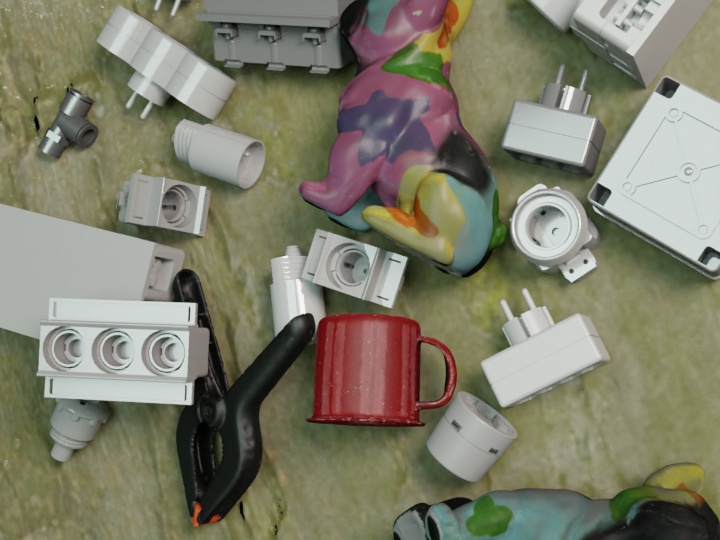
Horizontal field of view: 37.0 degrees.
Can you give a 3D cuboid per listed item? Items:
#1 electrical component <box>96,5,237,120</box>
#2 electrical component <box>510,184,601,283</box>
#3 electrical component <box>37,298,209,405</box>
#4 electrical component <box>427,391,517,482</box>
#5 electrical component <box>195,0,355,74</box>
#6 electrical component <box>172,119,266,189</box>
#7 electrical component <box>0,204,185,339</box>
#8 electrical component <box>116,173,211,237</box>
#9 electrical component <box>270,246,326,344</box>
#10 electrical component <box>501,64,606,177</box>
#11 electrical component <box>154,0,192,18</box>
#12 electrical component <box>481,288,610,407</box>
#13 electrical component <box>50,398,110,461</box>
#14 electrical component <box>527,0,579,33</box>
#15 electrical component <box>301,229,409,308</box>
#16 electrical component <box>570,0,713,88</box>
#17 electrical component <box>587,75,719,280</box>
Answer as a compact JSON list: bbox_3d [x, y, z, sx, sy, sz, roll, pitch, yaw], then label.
[{"bbox_3d":[-0.181,-0.169,0.950,0.138,0.052,0.073,36,98,20],"label":"electrical component"},{"bbox_3d":[0.145,-0.030,0.808,0.058,0.057,0.078,-35,74,15],"label":"electrical component"},{"bbox_3d":[-0.186,0.064,0.859,0.121,0.063,0.078,2,87,10],"label":"electrical component"},{"bbox_3d":[0.084,0.128,0.818,0.055,0.055,0.047,39,102,20],"label":"electrical component"},{"bbox_3d":[-0.064,-0.203,0.899,0.121,0.078,0.063,8,117,21],"label":"electrical component"},{"bbox_3d":[-0.127,-0.103,0.928,0.081,0.043,0.043,20,92,22],"label":"electrical component"},{"bbox_3d":[-0.256,0.011,0.957,0.186,0.060,0.105,14,90,22],"label":"electrical component"},{"bbox_3d":[-0.172,-0.056,0.928,0.064,0.081,0.042,6,86,44],"label":"electrical component"},{"bbox_3d":[-0.052,0.020,0.886,0.043,0.043,0.081,-10,81,20],"label":"electrical component"},{"bbox_3d":[0.153,-0.118,0.819,0.066,0.047,0.076,16,91,22],"label":"electrical component"},{"bbox_3d":[-0.160,-0.264,0.956,0.077,0.044,0.079,23,93,22],"label":"electrical component"},{"bbox_3d":[0.132,0.052,0.810,0.083,0.047,0.075,-29,75,16],"label":"electrical component"},{"bbox_3d":[-0.254,0.139,0.952,0.048,0.048,0.062,31,102,21],"label":"electrical component"},{"bbox_3d":[0.155,-0.216,0.825,0.047,0.055,0.055,-47,71,14],"label":"electrical component"},{"bbox_3d":[0.000,0.000,0.857,0.081,0.064,0.042,19,90,21],"label":"electrical component"},{"bbox_3d":[0.224,-0.220,0.779,0.062,0.089,0.150,39,99,20],"label":"electrical component"},{"bbox_3d":[0.239,-0.066,0.776,0.109,0.056,0.108,34,97,21],"label":"electrical component"}]
